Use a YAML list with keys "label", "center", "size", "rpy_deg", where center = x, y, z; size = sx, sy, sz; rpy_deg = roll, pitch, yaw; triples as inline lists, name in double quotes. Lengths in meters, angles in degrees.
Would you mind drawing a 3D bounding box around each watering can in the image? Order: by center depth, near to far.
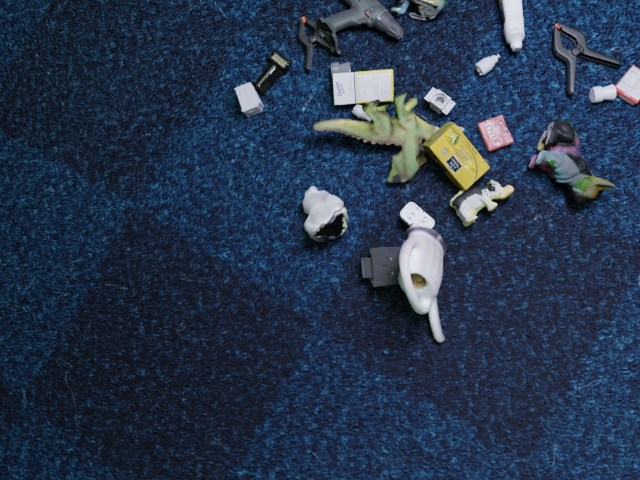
- label: "watering can"
  center: [0.286, 0.109, 1.395]
  size: [0.103, 0.341, 0.230]
  rpy_deg: [-5, 46, 30]

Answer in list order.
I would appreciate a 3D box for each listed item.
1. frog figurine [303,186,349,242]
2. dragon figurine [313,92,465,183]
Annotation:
- label: "frog figurine"
  center: [0.005, -0.075, 1.498]
  size: [0.136, 0.121, 0.162]
  rpy_deg: [-53, 45, 9]
- label: "dragon figurine"
  center: [0.206, -0.280, 1.474]
  size: [0.410, 0.122, 0.242]
  rpy_deg: [-17, 92, 0]
